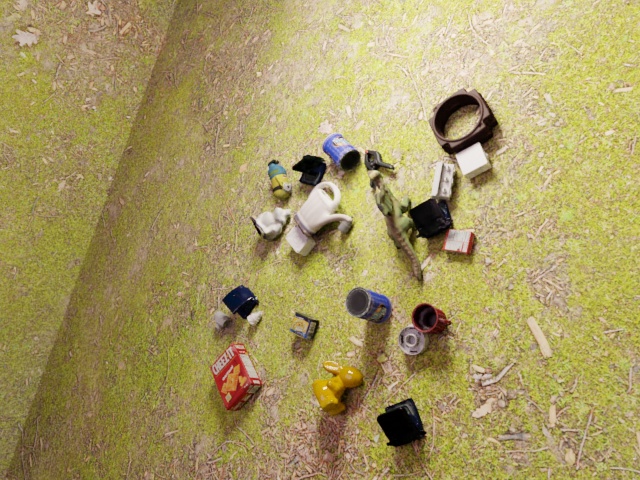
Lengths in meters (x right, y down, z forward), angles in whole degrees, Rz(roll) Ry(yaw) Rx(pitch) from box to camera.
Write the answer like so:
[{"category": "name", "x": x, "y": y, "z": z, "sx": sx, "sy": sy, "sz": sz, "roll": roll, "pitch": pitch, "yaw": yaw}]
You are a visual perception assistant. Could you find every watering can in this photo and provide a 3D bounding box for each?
[{"category": "watering can", "x": 0.006, "y": -0.102, "z": 2.020, "sx": 0.222, "sy": 0.103, "sz": 0.355, "roll": -47, "pitch": 32, "yaw": 14}]

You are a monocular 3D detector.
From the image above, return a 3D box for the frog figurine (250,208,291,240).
[{"category": "frog figurine", "x": -0.200, "y": -0.079, "z": 2.222, "sx": 0.160, "sy": 0.120, "sz": 0.139, "roll": -29, "pitch": 38, "yaw": -16}]

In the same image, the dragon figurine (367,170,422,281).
[{"category": "dragon figurine", "x": 0.244, "y": -0.072, "z": 1.751, "sx": 0.121, "sy": 0.240, "sz": 0.419, "roll": -30, "pitch": 54, "yaw": 22}]
